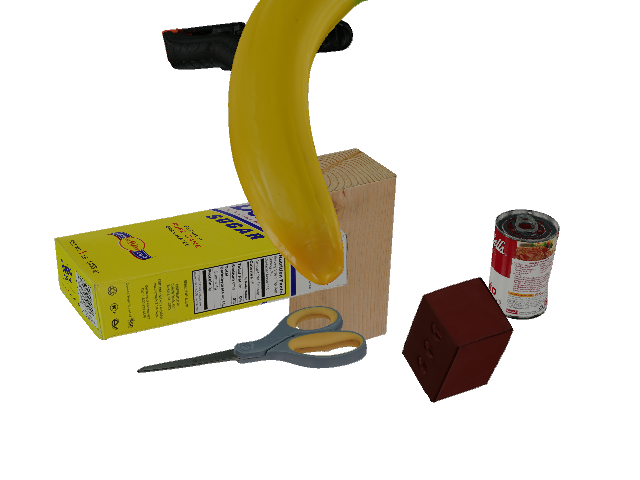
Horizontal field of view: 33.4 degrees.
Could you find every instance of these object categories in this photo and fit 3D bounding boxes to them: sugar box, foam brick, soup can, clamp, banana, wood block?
[{"bbox_3d":[-0.079,0.014,0.717,0.176,0.048,0.093,-15,26,-25],"label":"sugar box"},{"bbox_3d":[0.103,0.076,0.812,0.051,0.053,0.078,-14,-37,-22],"label":"foam brick"},{"bbox_3d":[0.220,0.026,1.162,0.068,0.102,0.068,1,30,-1],"label":"soup can"},{"bbox_3d":[-0.060,-0.161,0.873,0.120,0.039,0.172,-16,23,-36],"label":"clamp"},{"bbox_3d":[-0.010,-0.069,0.502,0.069,0.197,0.037,8,-34,5],"label":"banana"},{"bbox_3d":[0.022,0.011,1.229,0.090,0.206,0.090,-14,31,-26],"label":"wood block"}]

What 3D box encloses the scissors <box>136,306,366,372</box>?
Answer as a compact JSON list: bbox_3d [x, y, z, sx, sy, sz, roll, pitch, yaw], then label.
[{"bbox_3d":[-0.060,0.090,0.965,0.201,0.016,0.096,-1,28,-1],"label":"scissors"}]
